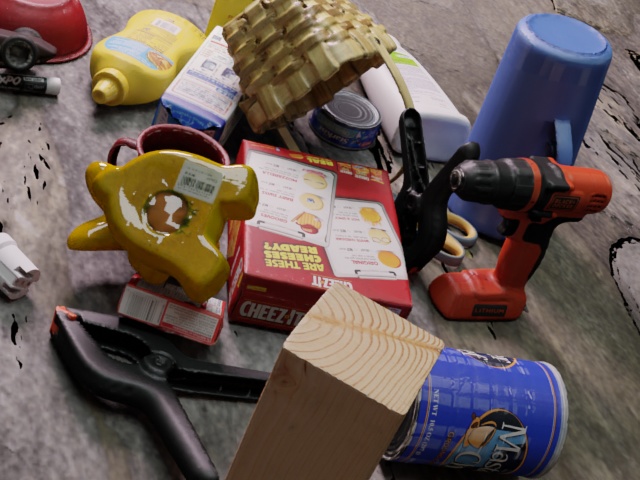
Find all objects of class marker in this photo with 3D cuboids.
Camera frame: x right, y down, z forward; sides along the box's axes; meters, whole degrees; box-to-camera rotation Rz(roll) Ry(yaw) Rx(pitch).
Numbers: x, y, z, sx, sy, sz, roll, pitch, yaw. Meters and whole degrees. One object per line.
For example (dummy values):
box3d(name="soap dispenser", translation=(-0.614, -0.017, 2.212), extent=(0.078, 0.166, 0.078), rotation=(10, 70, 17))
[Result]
box3d(name="marker", translation=(-0.338, -0.170, 1.137), extent=(0.120, 0.020, 0.020), rotation=(3, 41, -26))

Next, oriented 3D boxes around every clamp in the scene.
box3d(name="clamp", translation=(-0.133, 0.118, 0.863), extent=(0.210, 0.036, 0.164), rotation=(25, 27, 5))
box3d(name="clamp", translation=(0.103, -0.050, 1.105), extent=(0.039, 0.172, 0.120), rotation=(3, 31, -28))

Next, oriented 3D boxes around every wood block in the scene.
box3d(name="wood block", translation=(-0.002, 0.145, 0.762), extent=(0.091, 0.206, 0.090), rotation=(30, 36, 9))

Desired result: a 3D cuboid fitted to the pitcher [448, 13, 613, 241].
box3d(name="pitcher", translation=(0.240, -0.120, 1.199), extent=(0.149, 0.243, 0.144), rotation=(32, 40, 21))

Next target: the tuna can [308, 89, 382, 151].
box3d(name="tuna can", translation=(0.031, -0.148, 1.300), extent=(0.086, 0.034, 0.086), rotation=(15, 37, -11))

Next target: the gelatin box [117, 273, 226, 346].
box3d(name="gelatin box", translation=(-0.127, 0.060, 0.927), extent=(0.089, 0.030, 0.073), rotation=(20, 5, -6))

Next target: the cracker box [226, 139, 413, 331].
box3d(name="cracker box", translation=(-0.007, 0.001, 1.059), extent=(0.164, 0.072, 0.213), rotation=(11, 38, -14))

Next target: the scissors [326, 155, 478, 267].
box3d(name="scissors", translation=(0.101, -0.042, 1.219), extent=(0.096, 0.016, 0.202), rotation=(-14, 50, -42))

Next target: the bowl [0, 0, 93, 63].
box3d(name="bowl", translation=(-0.339, -0.272, 1.238), extent=(0.162, 0.055, 0.162), rotation=(15, 36, -12))

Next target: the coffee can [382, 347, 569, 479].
box3d(name="coffee can", translation=(0.126, 0.146, 0.918), extent=(0.140, 0.103, 0.103), rotation=(10, 38, -17))

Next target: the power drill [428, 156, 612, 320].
box3d(name="power drill", translation=(0.180, -0.002, 1.065), extent=(0.184, 0.188, 0.057), rotation=(4, 42, -27))

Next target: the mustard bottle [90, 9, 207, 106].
box3d(name="mustard bottle", translation=(-0.206, -0.201, 1.216), extent=(0.096, 0.058, 0.191), rotation=(26, 36, 4))

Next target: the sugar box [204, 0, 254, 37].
box3d(name="sugar box", translation=(-0.081, -0.278, 1.282), extent=(0.093, 0.176, 0.048), rotation=(18, 37, -8))

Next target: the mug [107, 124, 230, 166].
box3d(name="mug", translation=(-0.154, -0.059, 1.043), extent=(0.117, 0.082, 0.093), rotation=(23, 36, -1))

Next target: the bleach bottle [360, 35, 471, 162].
box3d(name="bleach bottle", translation=(0.106, -0.202, 1.388), extent=(0.102, 0.068, 0.251), rotation=(7, 36, -22))
